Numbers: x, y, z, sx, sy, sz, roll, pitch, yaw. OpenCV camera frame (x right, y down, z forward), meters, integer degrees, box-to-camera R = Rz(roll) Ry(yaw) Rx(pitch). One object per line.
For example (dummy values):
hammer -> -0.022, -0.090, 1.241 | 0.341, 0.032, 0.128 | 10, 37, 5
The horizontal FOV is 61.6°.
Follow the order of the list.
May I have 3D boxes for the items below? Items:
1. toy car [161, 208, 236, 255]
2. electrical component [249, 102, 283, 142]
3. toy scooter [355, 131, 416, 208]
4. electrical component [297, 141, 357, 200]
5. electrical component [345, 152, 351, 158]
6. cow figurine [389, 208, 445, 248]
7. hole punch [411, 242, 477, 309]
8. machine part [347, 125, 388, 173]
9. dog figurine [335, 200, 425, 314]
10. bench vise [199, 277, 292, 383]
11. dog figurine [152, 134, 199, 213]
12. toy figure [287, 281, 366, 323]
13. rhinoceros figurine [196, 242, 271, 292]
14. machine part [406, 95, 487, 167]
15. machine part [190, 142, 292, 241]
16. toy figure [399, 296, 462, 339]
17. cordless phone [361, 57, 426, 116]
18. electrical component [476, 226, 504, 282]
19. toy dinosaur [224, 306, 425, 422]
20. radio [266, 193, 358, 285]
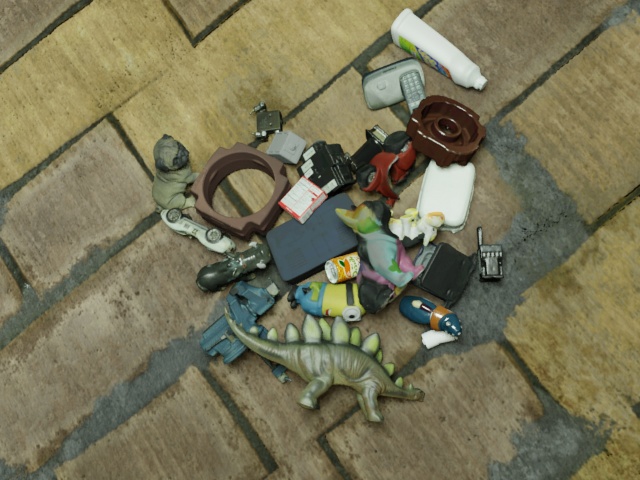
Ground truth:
toy car -> -0.296, -0.021, 1.302 | 0.202, 0.073, 0.056 | 25, 84, 13
electrical component -> -0.135, -0.291, 1.339 | 0.078, 0.045, 0.102 | 0, 80, 11
toy scooter -> 0.165, -0.153, 1.235 | 0.184, 0.135, 0.075 | -46, 36, -18
electrical component -> 0.011, -0.162, 1.255 | 0.115, 0.058, 0.134 | -32, 76, 39
electrical component -> 0.058, -0.180, 1.296 | 0.063, 0.021, 0.094 | -38, 75, 1
cow figurine -> 0.199, -0.017, 1.188 | 0.168, 0.068, 0.098 | 0, 109, 38
hole punch -> 0.265, 0.068, 1.190 | 0.115, 0.092, 0.142 | 31, 82, -21
machine part -> 0.118, -0.211, 1.274 | 0.084, 0.039, 0.139 | 42, 71, 4
dog figurine -> 0.106, 0.024, 1.143 | 0.219, 0.108, 0.191 | 51, 123, 16
bench vise -> -0.140, 0.215, 1.215 | 0.223, 0.129, 0.240 | -43, 96, -10
dog figurine -> -0.367, -0.150, 1.280 | 0.121, 0.190, 0.172 | 25, 86, 13
toy figure -> 0.021, 0.133, 1.216 | 0.180, 0.082, 0.089 | 10, 84, 14
rhinoceros figurine -> -0.200, 0.060, 1.252 | 0.190, 0.112, 0.073 | -22, 75, 14
machine part -> 0.279, -0.242, 1.197 | 0.179, 0.056, 0.179 | 7, 56, -10
machine part -> -0.184, -0.114, 1.277 | 0.201, 0.087, 0.201 | 26, 75, 13
toy figure -> 0.241, 0.162, 1.153 | 0.155, 0.064, 0.057 | 19, 89, 43
cordless phone -> 0.189, -0.324, 1.279 | 0.147, 0.089, 0.184 | -20, 96, 5
electrical component -> 0.371, 0.031, 1.178 | 0.048, 0.074, 0.119 | -2, 76, 10
toy dinosaur -> 0.011, 0.262, 1.142 | 0.471, 0.105, 0.198 | 16, 71, -10
radio -> -0.003, -0.004, 1.250 | 0.230, 0.073, 0.131 | -28, 76, 3
